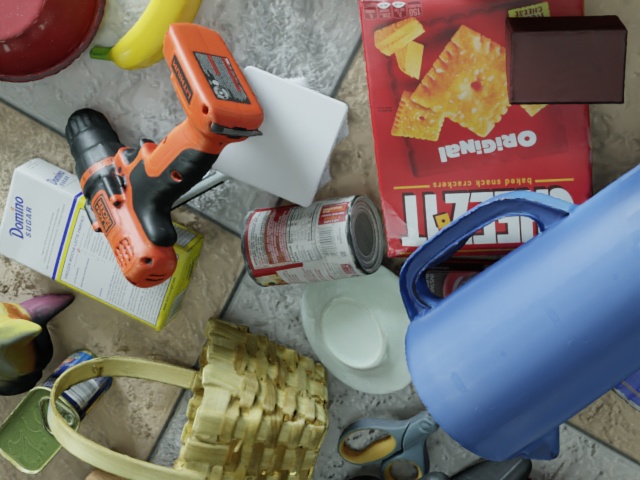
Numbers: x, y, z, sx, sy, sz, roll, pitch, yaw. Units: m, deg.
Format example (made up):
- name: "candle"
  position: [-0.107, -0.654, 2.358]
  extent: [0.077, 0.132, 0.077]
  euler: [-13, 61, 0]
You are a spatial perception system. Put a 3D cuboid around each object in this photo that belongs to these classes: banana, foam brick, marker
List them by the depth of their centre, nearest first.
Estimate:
- name: "foam brick"
  position: [0.166, -0.122, 0.726]
  extent: [0.078, 0.053, 0.051]
  euler: [1, 112, 8]
- name: "banana"
  position: [-0.125, -0.208, 0.862]
  extent: [0.069, 0.037, 0.198]
  euler: [34, 117, 0]
- name: "marker"
  position: [-0.102, -0.049, 0.921]
  extent: [0.121, 0.020, 0.020]
  euler: [-27, 103, 13]

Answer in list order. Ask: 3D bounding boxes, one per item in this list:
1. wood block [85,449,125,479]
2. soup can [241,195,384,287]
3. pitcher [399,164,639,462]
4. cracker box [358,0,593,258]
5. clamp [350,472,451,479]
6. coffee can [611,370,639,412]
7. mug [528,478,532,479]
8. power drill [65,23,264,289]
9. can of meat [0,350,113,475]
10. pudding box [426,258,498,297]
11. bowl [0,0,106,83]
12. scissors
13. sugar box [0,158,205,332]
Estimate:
- name: "wood block"
  position: [-0.154, 0.309, 1.045]
  extent: [0.206, 0.090, 0.091]
  euler: [34, 98, 0]
- name: "soup can"
  position: [-0.006, 0.001, 0.890]
  extent: [0.102, 0.068, 0.068]
  euler: [-7, 110, 27]
- name: "pitcher"
  position: [0.177, 0.040, 0.763]
  extent: [0.149, 0.145, 0.243]
  euler: [23, 131, -31]
- name: "cracker box"
  position: [0.123, -0.095, 0.817]
  extent: [0.164, 0.072, 0.214]
  euler: [-2, 112, 16]
- name: "clamp"
  position: [0.059, 0.247, 0.954]
  extent: [0.039, 0.172, 0.120]
  euler: [19, 88, -35]
- name: "coffee can"
  position: [0.285, 0.058, 0.816]
  extent: [0.103, 0.102, 0.140]
  euler: [36, 117, -1]
- name: "mug"
  position: [0.211, 0.262, 0.921]
  extent: [0.081, 0.117, 0.093]
  euler: [14, 82, 5]
- name: "power drill"
  position: [-0.133, -0.082, 0.862]
  extent: [0.188, 0.057, 0.184]
  euler: [-50, 58, 34]
- name: "can of meat"
  position: [-0.254, 0.164, 1.030]
  extent: [0.057, 0.083, 0.102]
  euler: [41, 117, -3]
- name: "pudding box"
  position: [0.129, 0.072, 0.904]
  extent: [0.090, 0.039, 0.113]
  euler: [1, 112, 16]
- name: "bowl"
  position: [-0.260, -0.208, 0.870]
  extent: [0.162, 0.055, 0.162]
  euler: [1, 102, 3]
- name: "scissors"
  position: [0.101, 0.177, 0.946]
  extent: [0.202, 0.016, 0.096]
  euler: [-24, 112, 38]
- name: "sugar box"
  position: [-0.202, 0.003, 0.970]
  extent: [0.176, 0.048, 0.093]
  euler: [27, 116, 8]
